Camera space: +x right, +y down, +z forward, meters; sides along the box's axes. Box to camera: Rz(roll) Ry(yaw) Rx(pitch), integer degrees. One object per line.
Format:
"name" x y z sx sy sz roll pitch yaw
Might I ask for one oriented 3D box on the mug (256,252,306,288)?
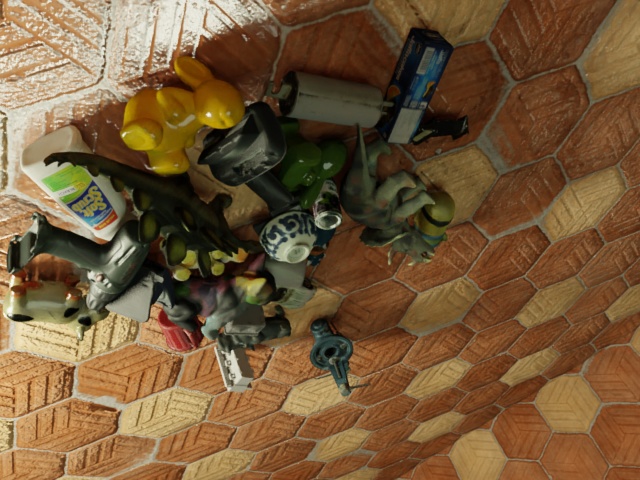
"mug" -0.089 0.055 1.185 0.107 0.081 0.109 3 136 -14

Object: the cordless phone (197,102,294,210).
"cordless phone" -0.090 -0.119 0.871 0.147 0.089 0.184 -23 130 35

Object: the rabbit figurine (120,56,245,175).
"rabbit figurine" -0.189 -0.190 0.805 0.173 0.162 0.121 -12 142 19

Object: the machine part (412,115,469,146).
"machine part" 0.232 -0.218 1.070 0.139 0.039 0.084 -11 168 -25

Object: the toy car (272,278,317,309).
"toy car" -0.094 0.120 1.271 0.201 0.056 0.073 17 125 -38

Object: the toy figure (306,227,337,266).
"toy figure" 0.000 -0.003 1.186 0.064 0.058 0.154 1 138 -21

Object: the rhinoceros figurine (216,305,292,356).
"rhinoceros figurine" -0.165 0.228 1.347 0.190 0.073 0.112 -13 150 -18

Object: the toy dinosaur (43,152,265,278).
"toy dinosaur" -0.244 -0.053 0.894 0.105 0.199 0.470 -42 139 15

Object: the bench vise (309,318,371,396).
"bench vise" 0.042 0.334 1.449 0.129 0.241 0.223 -16 124 -6

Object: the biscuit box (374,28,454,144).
"biscuit box" 0.165 -0.273 0.971 0.059 0.063 0.202 -2 134 -25

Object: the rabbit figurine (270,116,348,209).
"rabbit figurine" -0.019 -0.135 0.988 0.170 0.121 0.159 -11 135 -39

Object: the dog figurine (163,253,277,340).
"dog figurine" -0.201 0.103 1.129 0.191 0.108 0.219 33 122 -32

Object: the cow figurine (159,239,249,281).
"cow figurine" -0.230 0.021 1.076 0.167 0.098 0.068 -8 124 -41

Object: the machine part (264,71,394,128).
"machine part" 0.020 -0.238 0.922 0.243 0.079 0.079 0 134 -28

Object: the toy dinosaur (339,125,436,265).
"toy dinosaur" 0.114 -0.082 1.108 0.192 0.131 0.404 -40 136 15

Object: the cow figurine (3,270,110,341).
"cow figurine" -0.508 0.132 1.047 0.195 0.086 0.127 10 123 -38

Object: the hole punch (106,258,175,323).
"hole punch" -0.348 0.087 1.055 0.092 0.142 0.115 -18 123 -64

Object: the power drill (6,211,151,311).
"power drill" -0.415 0.041 0.922 0.232 0.086 0.207 -40 136 25

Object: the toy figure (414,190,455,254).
"toy figure" 0.264 -0.038 1.258 0.082 0.089 0.180 -14 137 -25

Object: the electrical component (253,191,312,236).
"electrical component" -0.082 -0.055 1.092 0.119 0.048 0.074 -27 141 2
